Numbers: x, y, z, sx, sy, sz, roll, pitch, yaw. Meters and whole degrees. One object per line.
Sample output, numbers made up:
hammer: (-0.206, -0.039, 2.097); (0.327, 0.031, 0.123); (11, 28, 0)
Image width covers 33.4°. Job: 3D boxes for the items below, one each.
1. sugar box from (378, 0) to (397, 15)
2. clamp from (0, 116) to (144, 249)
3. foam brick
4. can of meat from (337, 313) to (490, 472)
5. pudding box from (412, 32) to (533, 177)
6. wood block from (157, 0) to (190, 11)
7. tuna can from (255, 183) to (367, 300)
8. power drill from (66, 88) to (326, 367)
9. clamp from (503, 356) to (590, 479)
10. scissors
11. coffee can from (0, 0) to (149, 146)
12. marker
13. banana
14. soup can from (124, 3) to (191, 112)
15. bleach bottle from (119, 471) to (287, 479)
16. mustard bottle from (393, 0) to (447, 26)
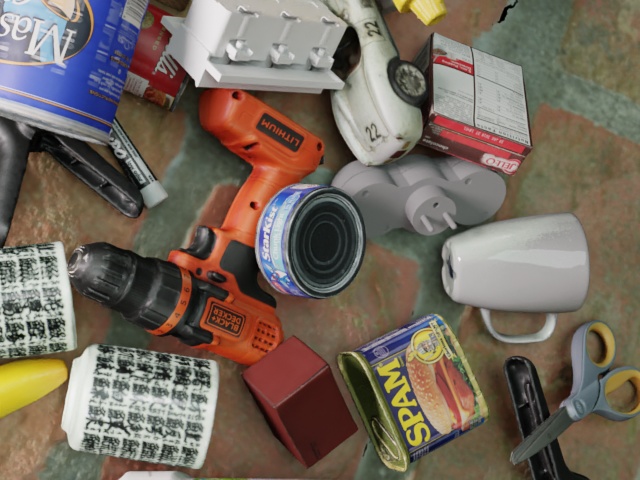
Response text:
sugar box: (0.042, -0.281, 0.888); (0.093, 0.048, 0.176); (-27, 94, -17)
clamp: (-0.216, -0.073, 0.778); (0.120, 0.039, 0.171); (-24, 77, -43)
foam brick: (-0.015, 0.122, 0.802); (0.053, 0.051, 0.078); (-35, 130, -16)
can of meat: (0.075, 0.118, 0.844); (0.083, 0.058, 0.102); (-24, 91, -19)
pudding box: (0.122, -0.111, 0.865); (0.090, 0.039, 0.113); (19, 45, -13)
wood block: (-0.103, -0.298, 0.826); (0.090, 0.091, 0.206); (23, 78, -13)
tuna can: (-0.005, 0.001, 0.794); (0.085, 0.034, 0.086); (-6, 99, -43)
power drill: (-0.082, -0.015, 0.789); (0.184, 0.057, 0.187); (29, 76, -39)
clamp: (0.185, 0.204, 0.847); (0.209, 0.036, 0.164); (41, 55, -29)
scissors: (0.200, 0.116, 0.856); (0.201, 0.016, 0.096); (-3, 69, -43)
coffee can: (-0.172, -0.145, 0.716); (0.102, 0.103, 0.140); (17, 89, -13)
marker: (-0.158, -0.079, 0.822); (0.020, 0.020, 0.121); (-34, 93, -16)
banana: (-0.265, 0.150, 0.759); (0.069, 0.037, 0.197); (43, 75, -24)
soup can: (-0.143, -0.149, 0.810); (0.102, 0.069, 0.068); (26, 77, -11)
bleach bottle: (-0.049, 0.204, 0.787); (0.250, 0.103, 0.068); (6, 74, -8)
mustard bottle: (0.039, -0.243, 0.802); (0.096, 0.058, 0.192); (-19, 76, -45)
